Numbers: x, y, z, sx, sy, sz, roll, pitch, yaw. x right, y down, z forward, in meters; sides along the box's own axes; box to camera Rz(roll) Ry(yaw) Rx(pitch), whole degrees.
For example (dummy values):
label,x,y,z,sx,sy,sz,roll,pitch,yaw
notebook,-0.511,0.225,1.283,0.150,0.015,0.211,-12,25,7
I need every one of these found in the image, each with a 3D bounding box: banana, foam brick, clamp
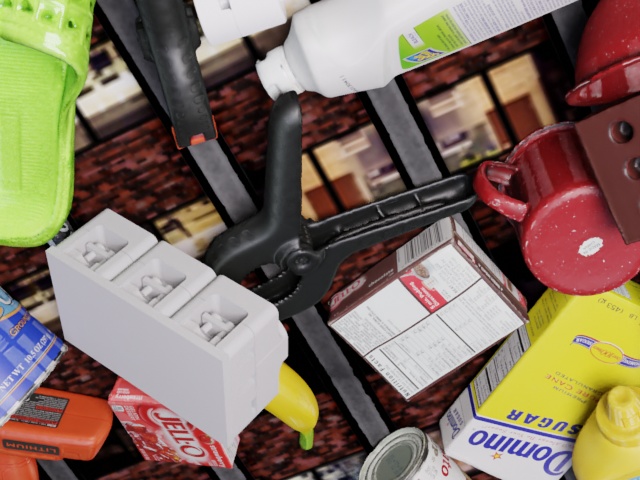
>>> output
label,x,y,z,sx,sy,sz,roll,pitch,yaw
banana,-0.075,0.097,0.783,0.197,0.037,0.070,29,117,-13
foam brick,0.190,-0.046,0.602,0.053,0.051,0.078,-23,91,47
clamp,-0.005,0.001,0.714,0.164,0.036,0.210,16,131,-29
clamp,-0.088,-0.121,0.618,0.039,0.120,0.171,-15,123,1

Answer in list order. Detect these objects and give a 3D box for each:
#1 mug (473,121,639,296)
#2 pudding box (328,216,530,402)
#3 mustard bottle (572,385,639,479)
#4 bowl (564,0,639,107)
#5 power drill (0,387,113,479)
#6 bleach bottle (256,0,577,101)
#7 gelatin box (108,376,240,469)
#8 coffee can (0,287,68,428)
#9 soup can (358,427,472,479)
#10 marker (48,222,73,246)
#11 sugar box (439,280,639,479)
label,x,y,z,sx,sy,sz,roll,pitch,yaw
mug,0.153,-0.021,0.679,0.117,0.081,0.093,19,119,-8
pudding box,0.075,0.050,0.749,0.114,0.039,0.090,-36,112,23
mustard bottle,0.229,0.156,0.753,0.096,0.058,0.191,-27,137,6
bowl,0.211,-0.125,0.598,0.162,0.162,0.055,-15,85,11
power drill,-0.207,0.207,0.839,0.184,0.057,0.188,10,120,-2
bleach bottle,0.075,-0.147,0.606,0.251,0.068,0.102,-24,159,16
gelatin box,-0.106,0.133,0.786,0.073,0.030,0.089,2,141,16
coffee can,-0.258,0.063,0.723,0.103,0.102,0.140,-41,102,22
soup can,0.085,0.200,0.816,0.069,0.068,0.102,-36,111,20
marker,-0.190,-0.018,0.733,0.020,0.020,0.121,-23,116,15
sugar box,0.172,0.101,0.768,0.093,0.048,0.176,25,116,-14
